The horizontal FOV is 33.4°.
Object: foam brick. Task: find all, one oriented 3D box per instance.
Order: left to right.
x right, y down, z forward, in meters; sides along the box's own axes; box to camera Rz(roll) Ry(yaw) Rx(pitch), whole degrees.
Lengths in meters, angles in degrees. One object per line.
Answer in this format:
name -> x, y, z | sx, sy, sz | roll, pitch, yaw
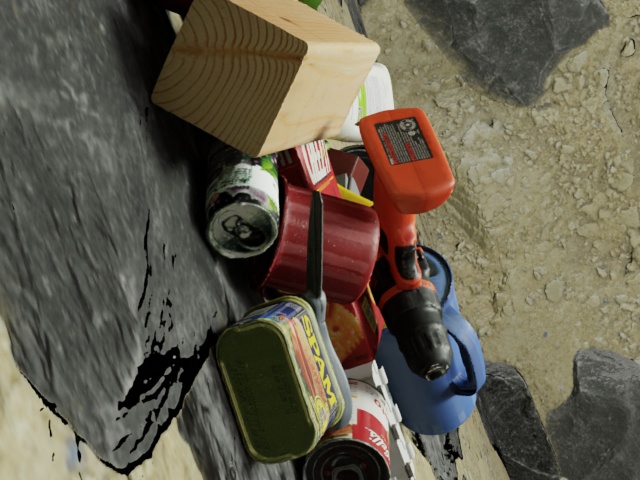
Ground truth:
foam brick -> 0.020, -0.075, 1.255 | 0.078, 0.053, 0.051 | 35, 76, -76

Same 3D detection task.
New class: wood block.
wood block -> -0.033, -0.130, 0.819 | 0.091, 0.090, 0.205 | 30, 16, 10

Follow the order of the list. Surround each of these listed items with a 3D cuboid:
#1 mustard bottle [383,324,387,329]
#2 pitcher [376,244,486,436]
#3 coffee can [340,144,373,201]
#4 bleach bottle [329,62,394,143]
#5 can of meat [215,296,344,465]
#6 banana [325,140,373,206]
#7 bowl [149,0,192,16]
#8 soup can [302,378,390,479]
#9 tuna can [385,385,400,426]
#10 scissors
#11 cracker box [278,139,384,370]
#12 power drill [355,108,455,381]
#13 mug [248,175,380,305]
mustard bottle -> 0.052, 0.030, 1.172 | 0.191, 0.096, 0.058 | -86, 168, -66
pitcher -> 0.124, 0.133, 1.283 | 0.149, 0.145, 0.242 | -94, 166, -45
coffee can -> 0.061, -0.055, 1.360 | 0.140, 0.103, 0.103 | 36, 38, -73
bleach bottle -> 0.029, -0.164, 1.225 | 0.250, 0.068, 0.102 | -14, 96, -75
can of meat -> -0.028, 0.096, 0.738 | 0.084, 0.057, 0.102 | -26, 98, -77
banana -> 0.008, -0.059, 1.114 | 0.198, 0.069, 0.037 | -123, -165, -53
bowl -> -0.119, -0.234, 0.811 | 0.162, 0.055, 0.162 | -18, 90, -80
soup can -> 0.022, 0.164, 0.863 | 0.102, 0.068, 0.068 | -82, 153, -69
tuna can -> 0.058, 0.185, 1.120 | 0.086, 0.034, 0.086 | -18, 90, -80
scissors -> 0.004, 0.065, 0.781 | 0.096, 0.016, 0.202 | 53, -32, 31
cracker box -> -0.006, 0.001, 0.976 | 0.164, 0.072, 0.214 | -52, 123, -78
power drill -> 0.071, 0.000, 0.883 | 0.188, 0.057, 0.184 | 90, -16, -49
mug -> -0.008, 0.012, 0.846 | 0.093, 0.081, 0.117 | -94, -156, -49
